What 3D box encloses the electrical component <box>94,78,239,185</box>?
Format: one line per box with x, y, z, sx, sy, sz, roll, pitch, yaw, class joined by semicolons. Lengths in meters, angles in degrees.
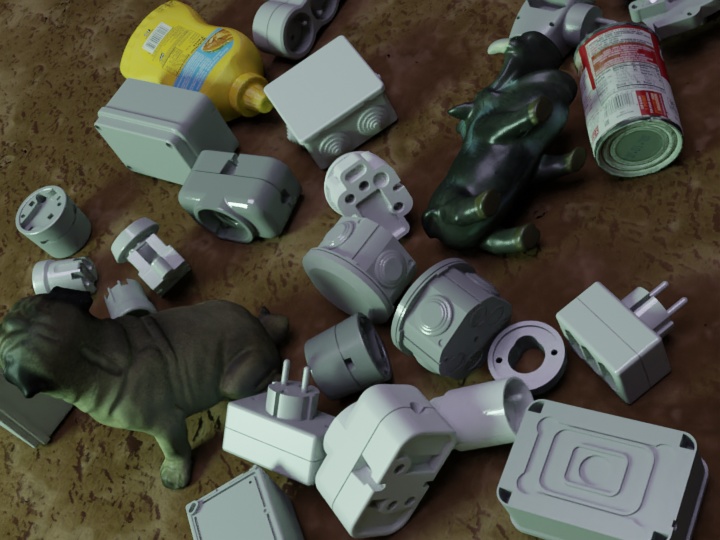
-0.181;-0.126;1.002;0.113;0.078;0.057;17;64;33;electrical component

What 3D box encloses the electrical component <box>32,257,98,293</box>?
-0.267;0.008;0.977;0.046;0.040;0.040;-10;54;12;electrical component

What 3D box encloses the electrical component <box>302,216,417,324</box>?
0.000;0.000;0.829;0.080;0.080;0.051;22;65;35;electrical component

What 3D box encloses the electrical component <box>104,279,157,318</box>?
-0.198;0.034;0.926;0.040;0.040;0.046;-36;44;-1;electrical component

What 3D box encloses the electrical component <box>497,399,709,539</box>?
0.153;0.136;0.676;0.113;0.057;0.078;10;63;31;electrical component

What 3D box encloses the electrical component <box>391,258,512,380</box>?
0.066;0.036;0.772;0.080;0.080;0.051;-46;56;-9;electrical component

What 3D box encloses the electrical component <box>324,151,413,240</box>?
0.004;-0.064;0.877;0.058;0.078;0.057;-36;29;-1;electrical component

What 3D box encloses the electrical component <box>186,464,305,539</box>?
-0.075;0.188;0.751;0.062;0.061;0.096;-31;43;3;electrical component

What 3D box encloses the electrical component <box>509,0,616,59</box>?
0.178;-0.207;0.907;0.079;0.043;0.077;22;70;35;electrical component

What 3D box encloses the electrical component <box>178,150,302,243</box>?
-0.107;-0.063;0.938;0.095;0.053;0.059;10;63;30;electrical component

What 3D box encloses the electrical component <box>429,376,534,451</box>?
0.076;0.102;0.742;0.081;0.043;0.043;-17;50;36;electrical component

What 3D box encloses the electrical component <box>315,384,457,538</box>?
0.014;0.126;0.730;0.059;0.054;0.095;47;118;40;electrical component

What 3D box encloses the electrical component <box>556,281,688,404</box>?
0.187;0.038;0.733;0.077;0.047;0.065;-38;50;-3;electrical component

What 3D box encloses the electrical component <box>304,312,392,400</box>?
-0.010;0.066;0.804;0.047;0.055;0.055;-26;51;13;electrical component

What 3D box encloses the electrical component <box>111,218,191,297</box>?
-0.181;-0.012;0.930;0.048;0.066;0.055;-44;84;-8;electrical component

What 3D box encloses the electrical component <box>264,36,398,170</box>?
-0.025;-0.148;0.961;0.100;0.048;0.099;-34;50;1;electrical component

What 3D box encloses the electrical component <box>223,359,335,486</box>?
-0.050;0.103;0.780;0.083;0.047;0.075;15;103;33;electrical component

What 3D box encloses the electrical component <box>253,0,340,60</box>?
-0.064;-0.271;1.061;0.074;0.052;0.138;20;69;35;electrical component

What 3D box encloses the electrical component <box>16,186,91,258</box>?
-0.288;-0.044;1.017;0.055;0.047;0.055;-13;54;18;electrical component

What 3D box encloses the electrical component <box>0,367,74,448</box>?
-0.310;0.086;0.900;0.109;0.108;0.056;22;67;35;electrical component
